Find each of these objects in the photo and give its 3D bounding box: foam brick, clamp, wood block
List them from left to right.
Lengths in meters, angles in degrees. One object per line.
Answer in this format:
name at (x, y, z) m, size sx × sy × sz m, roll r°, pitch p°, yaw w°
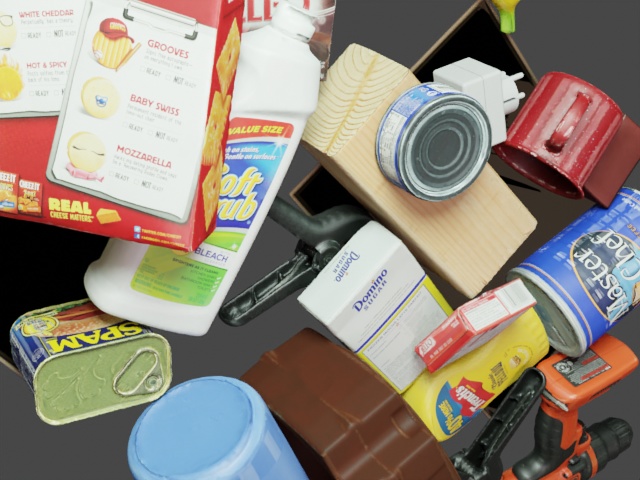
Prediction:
clamp at (-0.006, 0.001, 0.882) m, size 0.171 × 0.039 × 0.120 m, roll -15°, pitch 129°, yaw -33°
wood block at (0.078, -0.054, 0.881) m, size 0.091 × 0.090 × 0.205 m, roll -48°, pitch 127°, yaw -2°
clamp at (0.137, 0.226, 1.036) m, size 0.164 × 0.036 × 0.210 m, roll -22°, pitch 140°, yaw -31°
foam brick at (0.261, -0.080, 1.001) m, size 0.051 × 0.053 × 0.078 m, roll 31°, pitch 93°, yaw -36°

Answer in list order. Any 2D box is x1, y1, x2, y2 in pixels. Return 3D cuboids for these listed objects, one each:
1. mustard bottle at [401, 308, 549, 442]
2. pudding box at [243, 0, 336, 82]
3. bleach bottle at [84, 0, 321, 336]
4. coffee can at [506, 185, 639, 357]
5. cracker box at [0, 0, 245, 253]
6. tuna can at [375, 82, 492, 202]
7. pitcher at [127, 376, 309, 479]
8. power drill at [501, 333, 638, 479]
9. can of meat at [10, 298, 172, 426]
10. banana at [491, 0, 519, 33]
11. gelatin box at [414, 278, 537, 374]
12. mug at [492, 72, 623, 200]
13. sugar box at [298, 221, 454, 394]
mustard bottle at (0.129, 0.136, 1.015) m, size 0.191 × 0.058 × 0.096 m, roll -39°, pitch 139°, yaw -9°
pudding box at (-0.046, -0.165, 0.788) m, size 0.113 × 0.039 × 0.090 m, roll -4°, pitch 114°, yaw -29°
bleach bottle at (-0.076, -0.056, 0.771) m, size 0.102 × 0.068 × 0.251 m, roll 19°, pitch 107°, yaw -29°
coffee can at (0.264, 0.030, 1.020) m, size 0.140 × 0.103 × 0.102 m, roll -37°, pitch 125°, yaw -12°
cracker box at (-0.138, -0.113, 0.685) m, size 0.164 × 0.072 × 0.214 m, roll 11°, pitch 106°, yaw 6°
tuna can at (0.086, -0.073, 0.799) m, size 0.086 × 0.034 × 0.086 m, roll -12°, pitch 117°, yaw -25°
pitcher at (-0.062, 0.216, 0.849) m, size 0.144 × 0.149 × 0.243 m, roll -54°, pitch 139°, yaw -35°
power drill at (0.269, 0.187, 1.101) m, size 0.184 × 0.057 × 0.188 m, roll -23°, pitch 134°, yaw -28°
can of meat at (-0.173, 0.086, 0.797) m, size 0.101 × 0.084 × 0.057 m, roll -12°, pitch 116°, yaw -26°
banana at (0.098, -0.215, 0.852) m, size 0.197 × 0.037 × 0.070 m, roll 7°, pitch 105°, yaw -33°
gelatin box at (0.134, 0.074, 0.927) m, size 0.089 × 0.030 × 0.073 m, roll -21°, pitch 160°, yaw -39°
mug at (0.212, -0.096, 0.932) m, size 0.081 × 0.093 × 0.117 m, roll -57°, pitch 170°, yaw -3°
sugar box at (0.056, 0.062, 0.920) m, size 0.093 × 0.048 × 0.176 m, roll -47°, pitch 142°, yaw -5°
